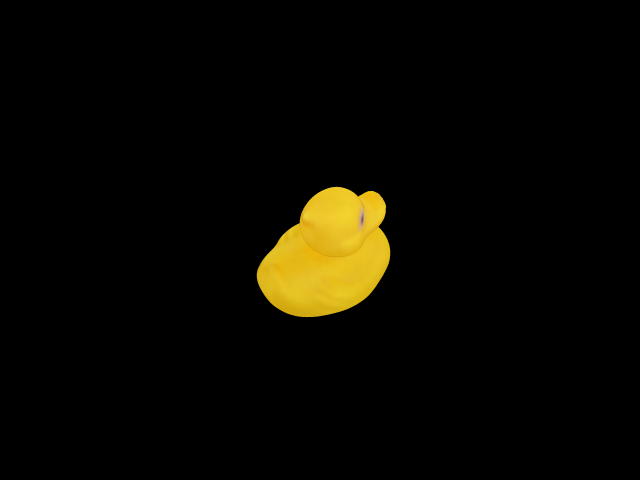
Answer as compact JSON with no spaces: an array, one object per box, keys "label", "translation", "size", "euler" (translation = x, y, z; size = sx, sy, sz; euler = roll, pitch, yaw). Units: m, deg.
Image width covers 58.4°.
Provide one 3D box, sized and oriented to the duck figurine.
[{"label":"duck figurine","translation":[0.004,0.001,0.400],"size":[0.105,0.086,0.077],"euler":[-26,60,-16]}]
